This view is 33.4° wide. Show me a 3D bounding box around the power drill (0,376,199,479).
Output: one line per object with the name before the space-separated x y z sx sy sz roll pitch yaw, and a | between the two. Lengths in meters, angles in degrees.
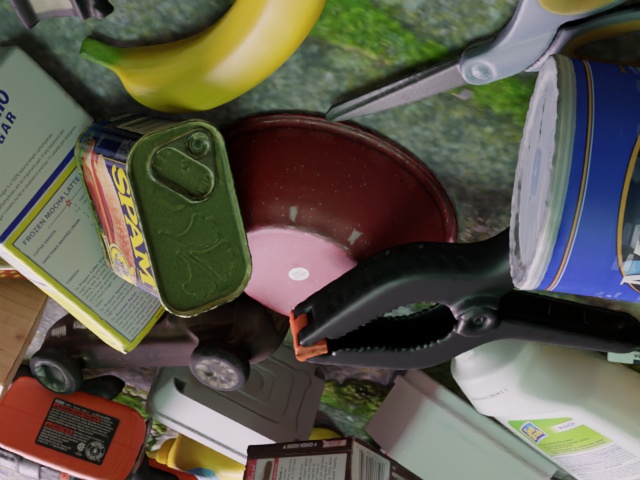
power drill | -0.187 0.162 0.819 0.184 0.057 0.188 14 158 7

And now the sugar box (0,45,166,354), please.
sugar box | -0.150 -0.021 0.626 0.176 0.093 0.048 47 160 -31

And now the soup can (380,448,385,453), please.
soup can | 0.069 0.187 0.829 0.068 0.068 0.102 26 144 -10

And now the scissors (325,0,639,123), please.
scissors | 0.076 -0.096 0.486 0.202 0.016 0.096 -3 142 27

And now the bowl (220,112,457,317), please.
bowl | -0.004 0.001 0.623 0.162 0.055 0.162 13 144 9

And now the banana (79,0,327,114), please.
banana | -0.045 -0.105 0.514 0.069 0.037 0.198 36 142 -28

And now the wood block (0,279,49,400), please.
wood block | -0.321 0.047 0.805 0.206 0.090 0.091 25 145 -9

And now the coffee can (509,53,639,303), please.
coffee can | 0.161 -0.020 0.460 0.140 0.102 0.103 8 144 2

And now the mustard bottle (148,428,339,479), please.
mustard bottle | -0.068 0.191 0.907 0.192 0.058 0.096 -5 149 30

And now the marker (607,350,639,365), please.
marker | 0.235 0.071 0.637 0.121 0.020 0.020 6 143 18

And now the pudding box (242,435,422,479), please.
pudding box | 0.013 0.172 0.738 0.090 0.039 0.113 -12 145 31

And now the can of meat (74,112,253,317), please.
can of meat | -0.088 -0.018 0.587 0.084 0.057 0.102 19 126 55

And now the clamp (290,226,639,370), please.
clamp | 0.090 0.035 0.589 0.210 0.036 0.164 -17 139 7

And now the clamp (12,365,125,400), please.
clamp | -0.228 0.143 0.930 0.171 0.039 0.120 17 126 15

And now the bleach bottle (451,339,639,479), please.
bleach bottle | 0.182 0.114 0.685 0.250 0.068 0.103 34 143 -17

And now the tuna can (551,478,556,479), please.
tuna can | 0.172 0.222 0.858 0.086 0.033 0.086 13 145 9
